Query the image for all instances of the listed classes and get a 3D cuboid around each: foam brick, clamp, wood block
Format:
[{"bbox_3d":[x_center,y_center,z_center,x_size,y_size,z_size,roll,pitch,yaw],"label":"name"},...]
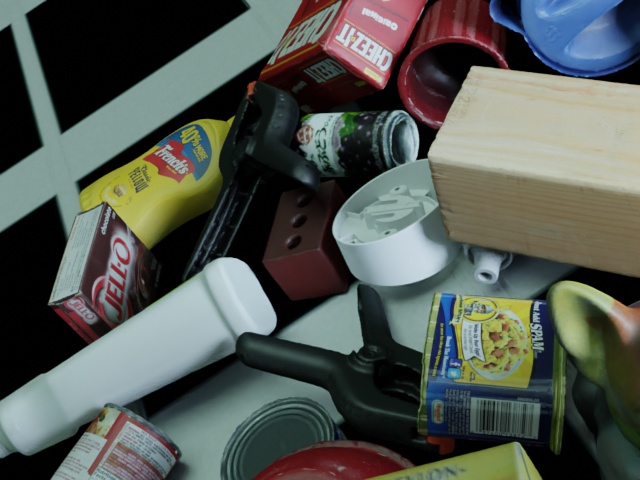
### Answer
[{"bbox_3d":[-0.006,0.001,0.846,0.053,0.051,0.078,-12,44,27],"label":"foam brick"},{"bbox_3d":[0.022,0.090,0.719,0.120,0.039,0.172,-21,33,-19],"label":"clamp"},{"bbox_3d":[-0.048,-0.069,0.890,0.165,0.036,0.210,-36,33,39],"label":"clamp"},{"bbox_3d":[0.185,-0.039,0.683,0.206,0.091,0.090,12,56,26],"label":"wood block"}]

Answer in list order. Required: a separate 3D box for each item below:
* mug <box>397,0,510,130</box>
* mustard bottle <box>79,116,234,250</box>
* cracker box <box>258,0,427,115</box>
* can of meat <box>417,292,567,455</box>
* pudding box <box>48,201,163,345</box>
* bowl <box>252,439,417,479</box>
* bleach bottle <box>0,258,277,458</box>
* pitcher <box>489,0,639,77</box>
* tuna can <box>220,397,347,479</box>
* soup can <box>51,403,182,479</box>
[{"bbox_3d":[0.110,-0.143,0.898,0.117,0.093,0.081,-53,15,41],"label":"mug"},{"bbox_3d":[-0.128,-0.059,0.993,0.191,0.058,0.096,-33,44,1],"label":"mustard bottle"},{"bbox_3d":[0.041,-0.227,0.955,0.213,0.072,0.164,-63,19,-13],"label":"cracker box"},{"bbox_3d":[0.106,0.078,0.650,0.084,0.057,0.102,4,37,11],"label":"can of meat"},{"bbox_3d":[-0.178,0.038,0.902,0.039,0.090,0.113,-20,40,19],"label":"pudding box"},{"bbox_3d":[-0.003,0.185,0.617,0.162,0.055,0.162,-11,58,18],"label":"bowl"},{"bbox_3d":[-0.159,0.102,0.820,0.251,0.068,0.102,-30,-5,8],"label":"bleach bottle"},{"bbox_3d":[0.206,-0.246,0.899,0.145,0.149,0.243,-53,27,22],"label":"pitcher"},{"bbox_3d":[-0.022,0.150,0.716,0.086,0.033,0.086,-20,40,18],"label":"tuna can"},{"bbox_3d":[-0.154,0.177,0.756,0.069,0.068,0.102,9,55,41],"label":"soup can"}]
